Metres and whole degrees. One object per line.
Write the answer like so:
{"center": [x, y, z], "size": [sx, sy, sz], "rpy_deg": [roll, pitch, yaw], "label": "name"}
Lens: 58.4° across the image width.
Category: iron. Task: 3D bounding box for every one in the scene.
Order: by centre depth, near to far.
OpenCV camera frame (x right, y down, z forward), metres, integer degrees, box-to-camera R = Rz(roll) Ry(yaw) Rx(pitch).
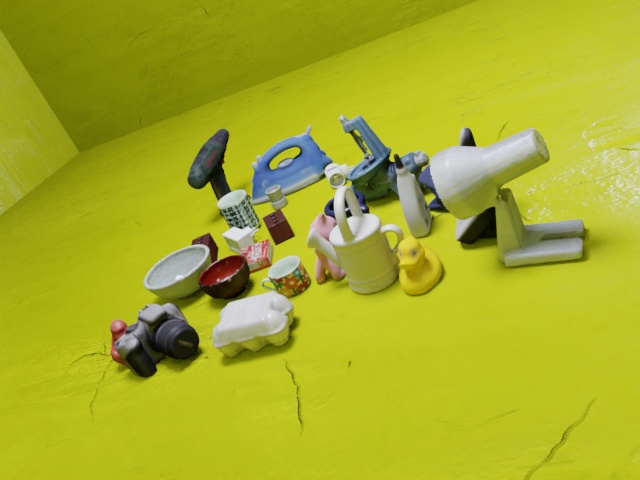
{"center": [-0.103, -0.212, 1.618], "size": [0.258, 0.142, 0.118], "rpy_deg": [-27, 26, -3], "label": "iron"}

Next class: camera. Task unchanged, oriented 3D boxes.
{"center": [-0.307, 0.188, 1.102], "size": [0.143, 0.101, 0.136], "rpy_deg": [-41, 31, -30], "label": "camera"}

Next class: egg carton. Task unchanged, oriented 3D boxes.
{"center": [-0.120, 0.153, 1.043], "size": [0.150, 0.069, 0.107], "rpy_deg": [-16, 28, 16], "label": "egg carton"}

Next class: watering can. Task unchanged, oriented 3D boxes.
{"center": [0.060, -0.004, 1.037], "size": [0.172, 0.194, 0.101], "rpy_deg": [-21, 27, 7], "label": "watering can"}

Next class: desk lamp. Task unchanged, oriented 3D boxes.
{"center": [0.303, -0.070, 0.931], "size": [0.202, 0.214, 0.118], "rpy_deg": [-9, 31, 29], "label": "desk lamp"}

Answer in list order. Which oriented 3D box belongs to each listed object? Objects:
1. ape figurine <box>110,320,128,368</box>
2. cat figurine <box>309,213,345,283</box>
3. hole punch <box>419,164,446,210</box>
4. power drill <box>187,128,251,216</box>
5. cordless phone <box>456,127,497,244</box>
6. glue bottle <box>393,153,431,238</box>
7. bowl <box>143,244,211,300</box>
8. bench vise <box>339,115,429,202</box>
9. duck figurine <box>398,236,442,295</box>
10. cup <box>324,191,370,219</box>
{"center": [-0.394, 0.202, 1.161], "size": [0.078, 0.092, 0.076], "rpy_deg": [-30, 27, -10], "label": "ape figurine"}
{"center": [0.011, 0.004, 1.151], "size": [0.067, 0.118, 0.128], "rpy_deg": [-14, 28, 21], "label": "cat figurine"}
{"center": [0.275, -0.120, 1.185], "size": [0.109, 0.091, 0.100], "rpy_deg": [-41, 30, -29], "label": "hole punch"}
{"center": [-0.285, -0.185, 1.647], "size": [0.075, 0.209, 0.230], "rpy_deg": [-10, 30, 28], "label": "power drill"}
{"center": [0.273, -0.100, 1.043], "size": [0.094, 0.185, 0.147], "rpy_deg": [-13, 29, 22], "label": "cordless phone"}
{"center": [0.177, -0.094, 1.127], "size": [0.037, 0.173, 0.078], "rpy_deg": [-11, 30, 25], "label": "glue bottle"}
{"center": [-0.317, 0.086, 1.327], "size": [0.167, 0.075, 0.167], "rpy_deg": [-19, 27, 11], "label": "bowl"}
{"center": [0.139, -0.196, 1.295], "size": [0.207, 0.220, 0.121], "rpy_deg": [-14, 29, 21], "label": "bench vise"}
{"center": [0.167, 0.033, 1.002], "size": [0.077, 0.086, 0.105], "rpy_deg": [-6, 32, 33], "label": "duck figurine"}
{"center": [0.074, -0.042, 1.208], "size": [0.092, 0.095, 0.117], "rpy_deg": [-39, 30, -26], "label": "cup"}
